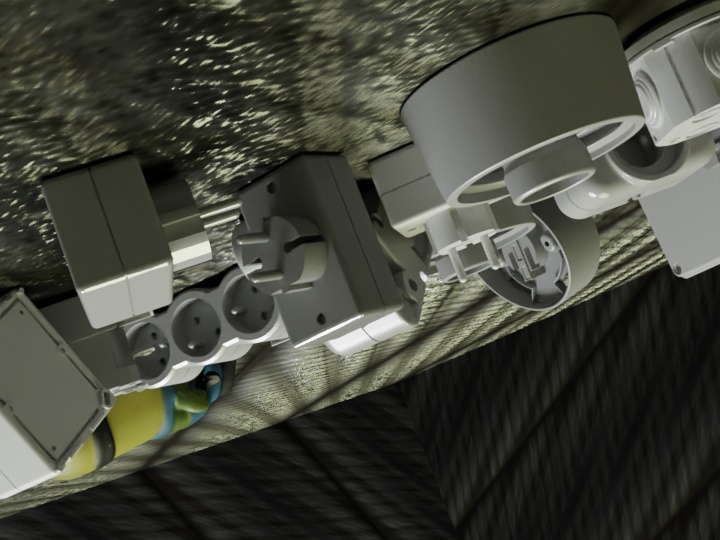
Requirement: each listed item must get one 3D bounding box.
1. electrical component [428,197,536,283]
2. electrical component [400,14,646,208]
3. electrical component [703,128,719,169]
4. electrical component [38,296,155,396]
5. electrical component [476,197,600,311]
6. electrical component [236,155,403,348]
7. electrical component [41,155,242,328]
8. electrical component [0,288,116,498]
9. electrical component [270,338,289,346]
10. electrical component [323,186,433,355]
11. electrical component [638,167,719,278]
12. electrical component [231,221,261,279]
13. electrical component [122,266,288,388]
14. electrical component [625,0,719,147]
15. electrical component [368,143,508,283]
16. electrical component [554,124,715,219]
[{"bbox_3d":[0.062,-0.027,0.698,0.108,0.060,0.108,-21,171,-3],"label":"electrical component"},{"bbox_3d":[0.080,-0.065,0.502,0.108,0.060,0.108,-21,171,-3],"label":"electrical component"},{"bbox_3d":[0.250,-0.102,0.701,0.057,0.058,0.078,-16,170,-14],"label":"electrical component"},{"bbox_3d":[-0.154,0.045,0.614,0.081,0.063,0.042,-19,170,-11],"label":"electrical component"},{"bbox_3d":[0.126,-0.018,0.798,0.064,0.099,0.099,-23,174,-34],"label":"electrical component"},{"bbox_3d":[-0.030,-0.008,0.512,0.047,0.083,0.076,-27,170,33],"label":"electrical component"},{"bbox_3d":[-0.086,-0.015,0.453,0.076,0.047,0.083,-19,171,-14],"label":"electrical component"},{"bbox_3d":[-0.186,0.060,0.548,0.061,0.096,0.061,-26,-160,30],"label":"electrical component"},{"bbox_3d":[-0.039,0.024,0.832,0.081,0.042,0.064,-21,170,-3],"label":"electrical component"},{"bbox_3d":[0.000,0.000,0.618,0.059,0.053,0.095,-26,-152,27],"label":"electrical component"},{"bbox_3d":[0.271,-0.062,0.828,0.056,0.108,0.109,-21,172,-23],"label":"electrical component"},{"bbox_3d":[-0.033,-0.020,0.580,0.078,0.040,0.040,-26,170,24],"label":"electrical component"},{"bbox_3d":[-0.094,0.038,0.746,0.138,0.052,0.074,-25,171,23],"label":"electrical component"},{"bbox_3d":[0.174,-0.101,0.541,0.080,0.051,0.080,-21,171,-3],"label":"electrical component"},{"bbox_3d":[0.051,-0.032,0.583,0.066,0.076,0.047,-23,171,8],"label":"electrical component"},{"bbox_3d":[0.172,-0.075,0.686,0.095,0.053,0.059,-20,171,-11],"label":"electrical component"}]
